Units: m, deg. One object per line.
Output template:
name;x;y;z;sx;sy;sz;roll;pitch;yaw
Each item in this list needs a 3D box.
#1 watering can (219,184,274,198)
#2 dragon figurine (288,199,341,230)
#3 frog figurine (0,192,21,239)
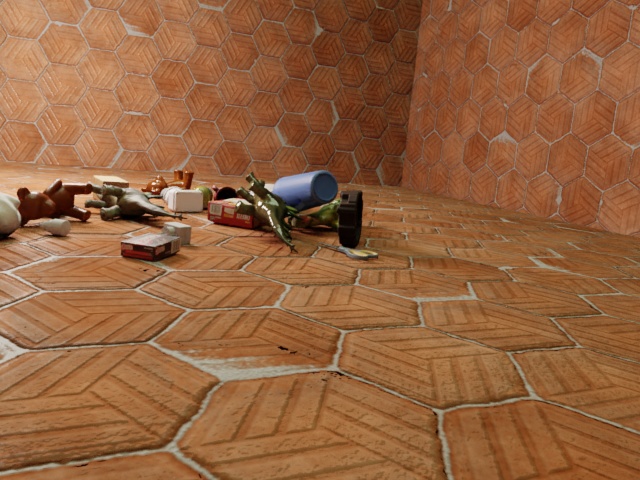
watering can;-0.227;-0.178;2.124;0.348;0.103;0.226;0;12;-32
dragon figurine;0.006;-0.092;1.820;0.242;0.121;0.413;-1;8;12
frog figurine;-0.765;-0.085;1.192;0.123;0.158;0.138;12;11;29
